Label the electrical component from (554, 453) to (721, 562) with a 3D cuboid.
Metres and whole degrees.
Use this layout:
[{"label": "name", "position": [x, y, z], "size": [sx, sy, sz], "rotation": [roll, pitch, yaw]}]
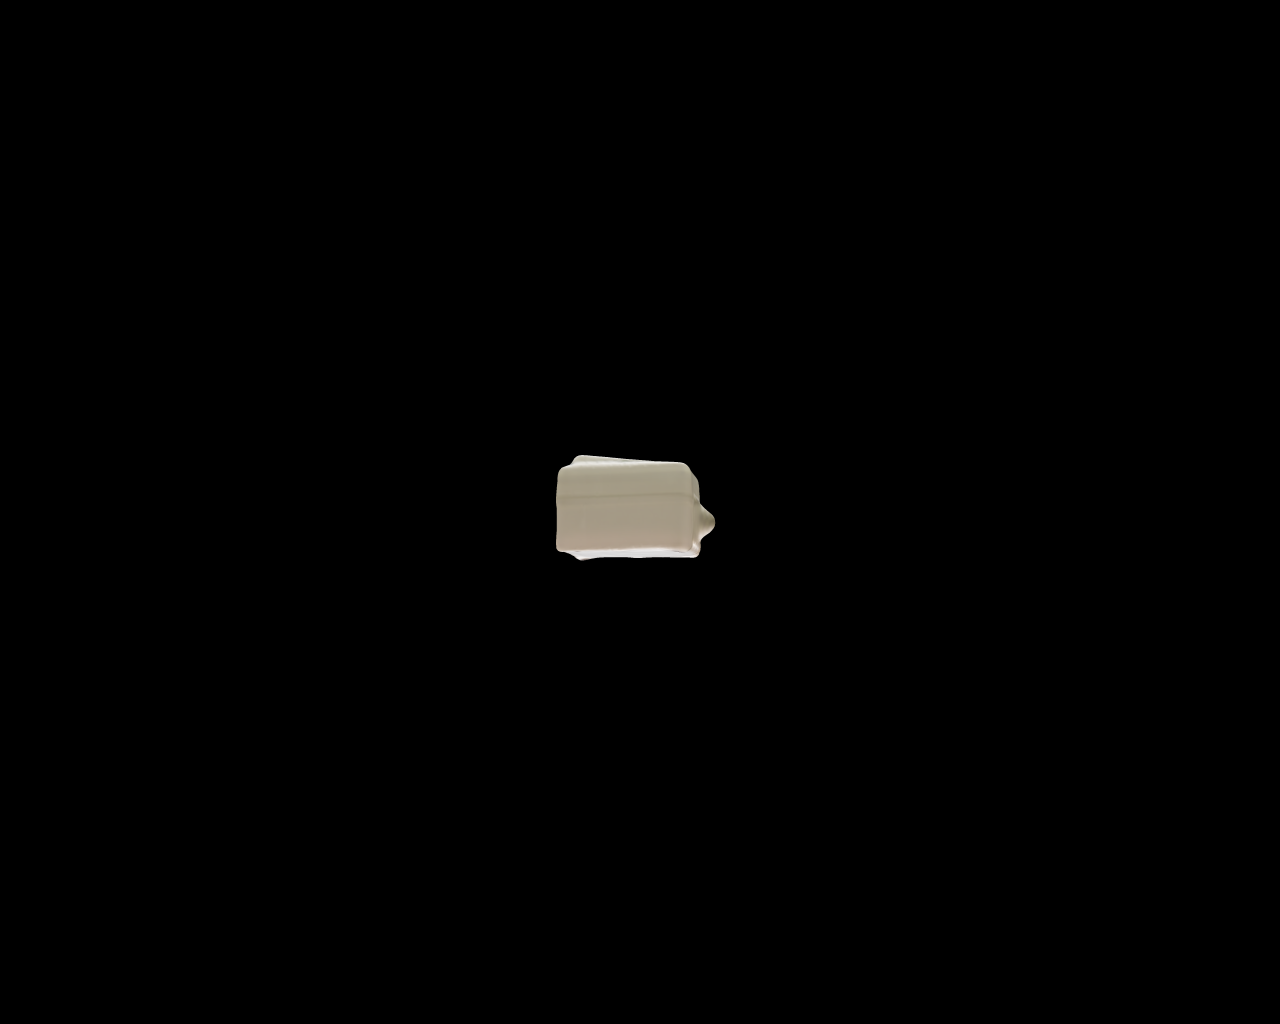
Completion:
[{"label": "electrical component", "position": [0.001, -0.003, 0.650], "size": [0.096, 0.061, 0.061], "rotation": [-1, -7, 9]}]
